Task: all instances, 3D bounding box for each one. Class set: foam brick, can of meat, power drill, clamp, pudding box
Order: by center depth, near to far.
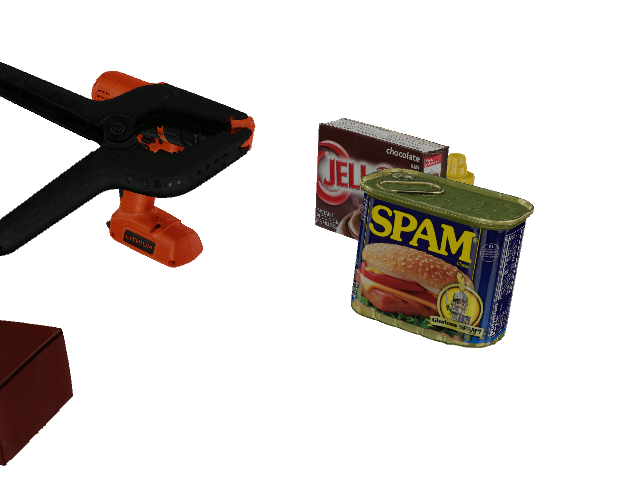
[{"bbox_3d":[0.070,0.010,0.645,0.102,0.084,0.057,18,23,28],"label":"can of meat"},{"bbox_3d":[-0.199,0.092,0.666,0.053,0.051,0.078,7,29,21],"label":"foam brick"},{"bbox_3d":[-0.152,-0.062,0.774,0.209,0.164,0.036,0,-30,-11],"label":"clamp"},{"bbox_3d":[0.048,-0.044,0.868,0.114,0.090,0.039,19,27,36],"label":"pudding box"},{"bbox_3d":[-0.158,-0.069,1.103,0.185,0.188,0.057,25,35,29],"label":"power drill"}]

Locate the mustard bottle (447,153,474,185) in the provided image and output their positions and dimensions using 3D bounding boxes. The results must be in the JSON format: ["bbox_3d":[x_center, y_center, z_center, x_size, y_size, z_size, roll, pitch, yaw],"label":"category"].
[{"bbox_3d":[0.139,0.000,1.152,0.096,0.192,0.058,-7,21,-23],"label":"mustard bottle"}]
